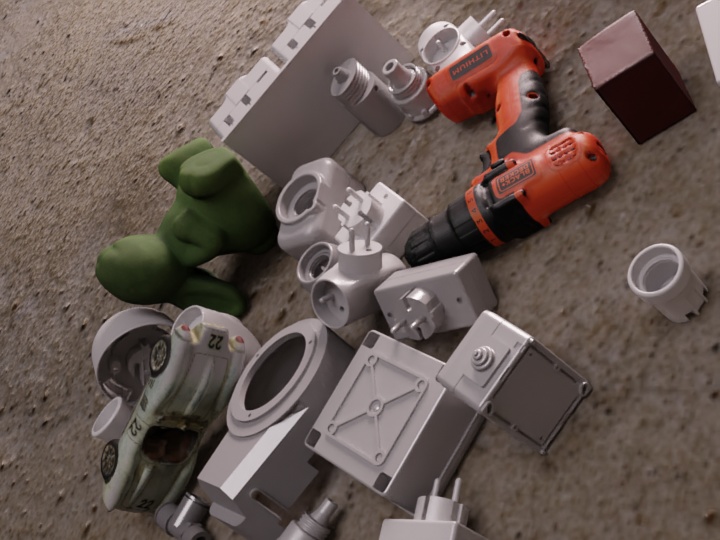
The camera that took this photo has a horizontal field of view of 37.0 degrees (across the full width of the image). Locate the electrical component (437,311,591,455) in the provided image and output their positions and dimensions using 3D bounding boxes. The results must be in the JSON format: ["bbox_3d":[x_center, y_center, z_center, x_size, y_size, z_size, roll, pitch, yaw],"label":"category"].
[{"bbox_3d":[0.101,0.073,0.745,0.061,0.096,0.061,-54,38,-1],"label":"electrical component"}]

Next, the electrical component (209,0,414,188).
[{"bbox_3d":[-0.052,-0.182,1.084,0.186,0.105,0.060,-49,39,6],"label":"electrical component"}]

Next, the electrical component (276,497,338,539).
[{"bbox_3d":[-0.040,0.205,0.838,0.061,0.035,0.035,-53,38,-4],"label":"electrical component"}]

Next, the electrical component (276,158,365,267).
[{"bbox_3d":[-0.039,-0.054,1.012,0.054,0.059,0.095,-15,52,38],"label":"electrical component"}]

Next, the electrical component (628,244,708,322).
[{"bbox_3d":[0.209,0.010,0.724,0.040,0.046,0.040,-26,46,30],"label":"electrical component"}]

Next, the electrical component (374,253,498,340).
[{"bbox_3d":[0.050,0.030,0.842,0.083,0.047,0.076,-14,17,38],"label":"electrical component"}]

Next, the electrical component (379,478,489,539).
[{"bbox_3d":[0.055,0.182,0.750,0.066,0.047,0.076,-10,56,41],"label":"electrical component"}]

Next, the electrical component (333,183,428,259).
[{"bbox_3d":[0.007,-0.044,0.944,0.065,0.077,0.047,-51,39,3],"label":"electrical component"}]

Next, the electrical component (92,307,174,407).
[{"bbox_3d":[-0.212,0.086,1.052,0.099,0.099,0.064,-53,32,1],"label":"electrical component"}]

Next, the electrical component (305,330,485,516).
[{"bbox_3d":[0.029,0.115,0.819,0.109,0.056,0.108,22,78,51],"label":"electrical component"}]

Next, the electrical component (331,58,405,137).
[{"bbox_3d":[0.003,-0.169,1.038,0.043,0.081,0.043,-26,46,30],"label":"electrical component"}]

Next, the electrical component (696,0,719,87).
[{"bbox_3d":[0.293,-0.166,0.771,0.076,0.047,0.083,-26,46,30],"label":"electrical component"}]

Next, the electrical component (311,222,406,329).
[{"bbox_3d":[0.000,0.000,0.892,0.044,0.077,0.079,17,118,39],"label":"electrical component"}]

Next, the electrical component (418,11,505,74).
[{"bbox_3d":[0.100,-0.208,0.999,0.079,0.044,0.077,-44,40,12],"label":"electrical component"}]

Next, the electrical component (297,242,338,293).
[{"bbox_3d":[-0.023,0.006,0.953,0.048,0.055,0.066,-40,41,17],"label":"electrical component"}]

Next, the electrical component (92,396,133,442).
[{"bbox_3d":[-0.217,0.157,1.027,0.044,0.065,0.044,-41,23,22],"label":"electrical component"}]

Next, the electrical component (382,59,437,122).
[{"bbox_3d":[0.047,-0.173,1.012,0.048,0.062,0.048,-26,46,30],"label":"electrical component"}]

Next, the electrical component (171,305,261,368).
[{"bbox_3d":[-0.147,0.073,1.011,0.079,0.077,0.044,-18,51,36],"label":"electrical component"}]
